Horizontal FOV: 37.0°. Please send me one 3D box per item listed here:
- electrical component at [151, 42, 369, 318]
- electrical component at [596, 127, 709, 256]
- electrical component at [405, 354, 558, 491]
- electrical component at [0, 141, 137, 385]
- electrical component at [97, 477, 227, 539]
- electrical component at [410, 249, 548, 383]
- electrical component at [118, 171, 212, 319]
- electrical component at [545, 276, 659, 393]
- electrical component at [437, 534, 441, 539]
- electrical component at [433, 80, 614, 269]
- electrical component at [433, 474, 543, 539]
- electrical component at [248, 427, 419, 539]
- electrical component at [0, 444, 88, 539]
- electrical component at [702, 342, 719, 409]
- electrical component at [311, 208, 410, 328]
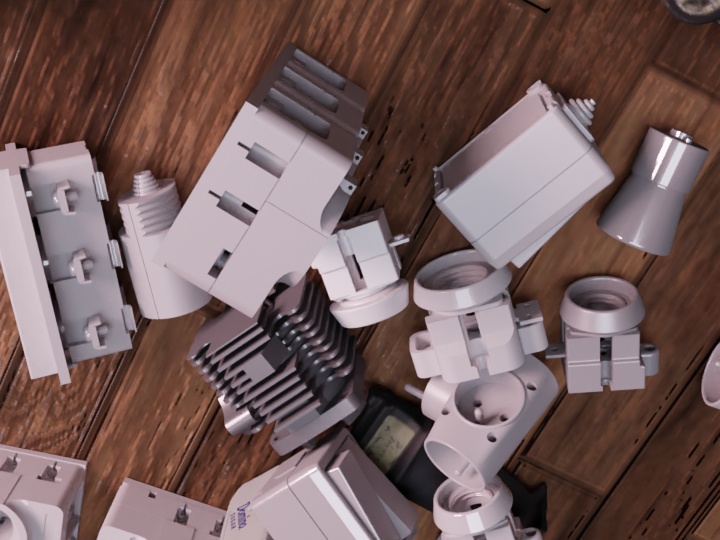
[{"bbox_3d":[-0.041,-0.049,0.545,0.062,0.150,0.089,31,110,-9],"label":"electrical component"},{"bbox_3d":[0.164,-0.046,0.595,0.044,0.044,0.065,20,107,-5],"label":"electrical component"},{"bbox_3d":[0.064,0.079,0.639,0.079,0.077,0.044,27,150,31],"label":"electrical component"},{"bbox_3d":[-0.171,-0.008,0.614,0.063,0.079,0.121,-13,112,-15],"label":"electrical component"},{"bbox_3d":[-0.140,0.226,0.709,0.089,0.061,0.150,20,112,-5],"label":"electrical component"},{"bbox_3d":[0.064,0.024,0.620,0.078,0.058,0.057,-14,113,8],"label":"electrical component"},{"bbox_3d":[-0.115,-0.017,0.619,0.043,0.043,0.081,-9,111,6],"label":"electrical component"},{"bbox_3d":[0.141,0.037,0.627,0.066,0.048,0.055,-4,119,5],"label":"electrical component"},{"bbox_3d":[0.072,0.194,0.697,0.046,0.040,0.040,12,112,-7],"label":"electrical component"},{"bbox_3d":[0.094,-0.053,0.584,0.096,0.061,0.061,-39,105,16],"label":"electrical component"},{"bbox_3d":[0.071,0.153,0.638,0.066,0.048,0.055,-16,113,10],"label":"electrical component"},{"bbox_3d":[-0.007,0.150,0.636,0.061,0.062,0.096,-35,93,21],"label":"electrical component"},{"bbox_3d":[-0.281,0.165,0.692,0.186,0.060,0.105,12,112,-2],"label":"electrical component"},{"bbox_3d":[0.254,0.056,0.629,0.077,0.044,0.079,19,112,-5],"label":"electrical component"},{"bbox_3d":[0.000,0.000,0.620,0.066,0.048,0.055,-17,102,10],"label":"electrical component"}]
